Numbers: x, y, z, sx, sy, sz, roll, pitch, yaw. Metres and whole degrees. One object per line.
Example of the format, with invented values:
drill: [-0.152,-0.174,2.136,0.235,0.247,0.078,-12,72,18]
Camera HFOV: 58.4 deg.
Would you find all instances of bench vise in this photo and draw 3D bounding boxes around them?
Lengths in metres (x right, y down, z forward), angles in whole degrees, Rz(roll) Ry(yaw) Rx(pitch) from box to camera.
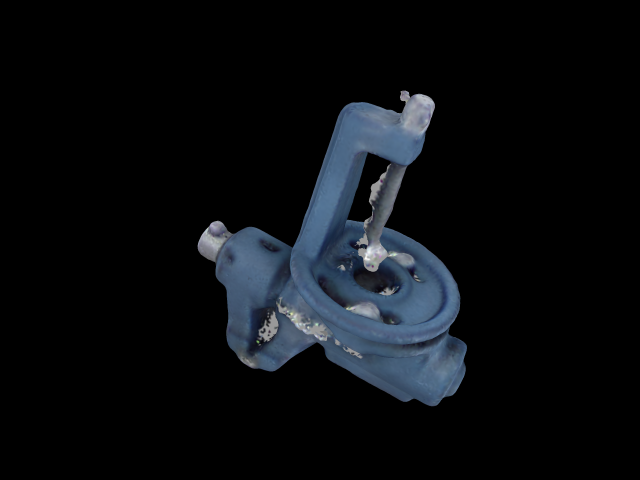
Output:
bench vise: [0.002,0.007,0.390,0.207,0.220,0.121,4,29,7]
